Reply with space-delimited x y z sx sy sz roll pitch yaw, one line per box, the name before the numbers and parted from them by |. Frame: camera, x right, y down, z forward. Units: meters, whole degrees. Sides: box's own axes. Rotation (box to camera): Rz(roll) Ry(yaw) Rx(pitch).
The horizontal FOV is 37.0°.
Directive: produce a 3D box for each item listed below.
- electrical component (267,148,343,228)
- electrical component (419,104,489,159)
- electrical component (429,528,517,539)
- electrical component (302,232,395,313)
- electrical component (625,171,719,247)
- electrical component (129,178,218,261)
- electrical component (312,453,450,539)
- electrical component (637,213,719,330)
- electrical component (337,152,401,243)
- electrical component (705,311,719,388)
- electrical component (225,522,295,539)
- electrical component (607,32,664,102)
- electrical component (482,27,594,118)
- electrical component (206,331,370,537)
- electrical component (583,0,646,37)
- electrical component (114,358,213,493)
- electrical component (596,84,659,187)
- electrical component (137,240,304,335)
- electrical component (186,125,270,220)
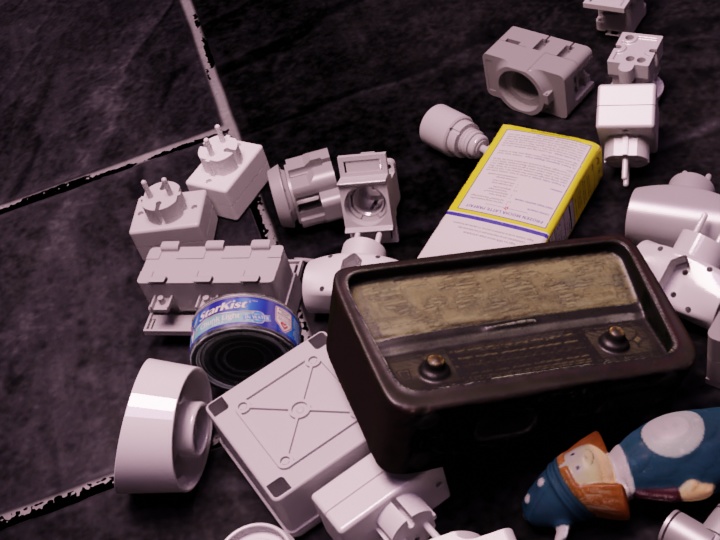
electrical component | -0.048 -0.070 0.953 0.057 0.058 0.078 -15 42 -1
electrical component | 0.089 -0.121 0.972 0.040 0.040 0.078 -39 49 -21
electrical component | 0.061 0.201 0.667 0.089 0.050 0.055 -19 45 -1
electrical component | 0.000 0.000 0.879 0.077 0.043 0.079 1 53 17
electrical component | 0.259 -0.051 0.854 0.077 0.043 0.079 11 51 25
electrical component | -0.171 -0.053 0.958 0.066 0.076 0.047 -6 46 11
electrical component | 0.025 0.162 0.716 0.083 0.047 0.076 -33 47 -15
electrical component | 0.248 -0.004 0.800 0.077 0.043 0.079 28 90 35
electrical component | 0.010 -0.065 0.924 0.042 0.081 0.063 -3 25 14
electrical component | 0.315 0.022 0.755 0.089 0.061 0.150 20 56 31
electrical component | -0.062 0.201 0.698 0.058 0.057 0.078 -20 45 -3
electrical component | 0.249 -0.176 0.968 0.048 0.055 0.066 13 52 27
electrical component | 0.164 -0.182 1.002 0.089 0.050 0.055 25 58 34
electrical component | -0.037 0.116 0.772 0.109 0.056 0.109 -33 47 -15
electrical component | 0.254 -0.267 1.047 0.042 0.063 0.081 17 54 31
electrical component | -0.145 0.114 0.780 0.064 0.099 0.099 3 48 10
electrical component | 0.226 -0.110 0.910 0.047 0.066 0.076 2 77 18
electrical component | -0.116 0.014 0.888 0.121 0.063 0.078 -1 47 16
electrical component | -0.125 -0.098 0.987 0.047 0.076 0.065 14 53 27
